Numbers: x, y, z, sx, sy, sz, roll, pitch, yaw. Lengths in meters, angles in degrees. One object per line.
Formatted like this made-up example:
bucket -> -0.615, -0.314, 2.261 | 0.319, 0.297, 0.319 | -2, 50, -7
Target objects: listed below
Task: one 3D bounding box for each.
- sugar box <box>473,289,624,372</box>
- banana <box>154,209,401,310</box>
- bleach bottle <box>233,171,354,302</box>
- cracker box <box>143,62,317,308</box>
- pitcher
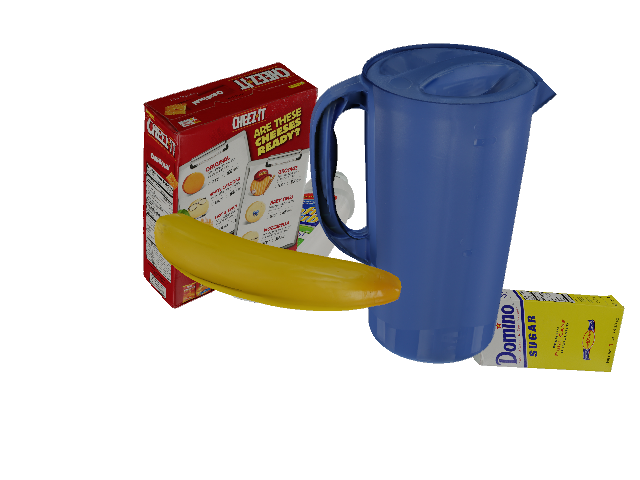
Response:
sugar box -> 0.282, 0.113, 1.335 | 0.176, 0.093, 0.048 | 2, 18, -11
banana -> -0.044, 0.011, 0.696 | 0.198, 0.037, 0.069 | 19, 37, 33
bleach bottle -> -0.026, -0.016, 1.334 | 0.103, 0.068, 0.250 | 7, 34, 19
cracker box -> -0.095, -0.056, 1.071 | 0.163, 0.214, 0.072 | -23, 47, -33
pitcher -> 0.085, -0.026, 0.853 | 0.149, 0.243, 0.144 | 19, 33, 30
